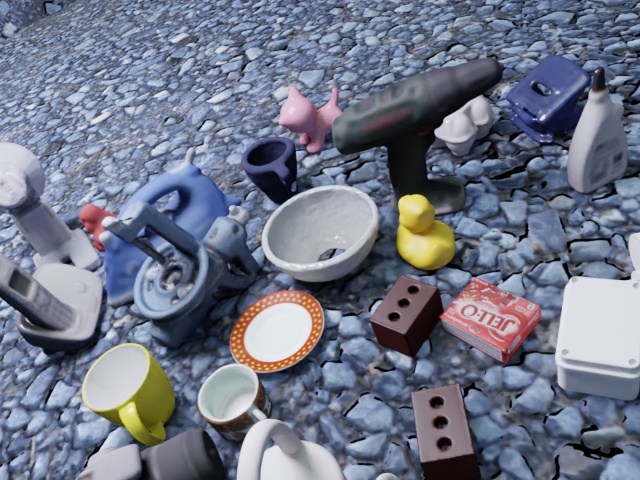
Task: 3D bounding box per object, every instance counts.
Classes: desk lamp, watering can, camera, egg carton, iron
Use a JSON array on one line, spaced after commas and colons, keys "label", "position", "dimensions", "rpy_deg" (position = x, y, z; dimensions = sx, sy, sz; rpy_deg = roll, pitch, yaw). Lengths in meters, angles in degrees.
[{"label": "desk lamp", "position": [-0.489, -0.050, 0.969], "dimensions": [0.118, 0.214, 0.202], "rpy_deg": [-37, 43, -16]}, {"label": "watering can", "position": [-0.015, 0.223, 0.490], "dimensions": [0.173, 0.194, 0.100], "rpy_deg": [-21, 41, 1]}, {"label": "camera", "position": [-0.171, 0.261, 0.589], "dimensions": [0.137, 0.101, 0.142], "rpy_deg": [-27, 41, -5]}, {"label": "egg carton", "position": [0.203, -0.198, 0.933], "dimensions": [0.149, 0.070, 0.107], "rpy_deg": [26, 60, 41]}, {"label": "iron", "position": [-0.256, -0.023, 0.894], "dimensions": [0.118, 0.142, 0.259], "rpy_deg": [26, 60, 41]}]

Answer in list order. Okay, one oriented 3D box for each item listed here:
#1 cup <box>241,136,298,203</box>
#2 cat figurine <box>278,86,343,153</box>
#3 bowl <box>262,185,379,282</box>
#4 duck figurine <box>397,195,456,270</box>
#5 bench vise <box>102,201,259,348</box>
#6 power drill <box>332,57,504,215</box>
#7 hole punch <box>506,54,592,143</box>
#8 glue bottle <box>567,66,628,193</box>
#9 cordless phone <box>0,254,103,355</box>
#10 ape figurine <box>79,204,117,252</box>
[{"label": "cup", "position": [-0.065, -0.102, 0.929], "dimensions": [0.092, 0.095, 0.117], "rpy_deg": [-32, 42, -10]}, {"label": "cat figurine", "position": [-0.015, -0.223, 1.017], "dimensions": [0.128, 0.118, 0.067], "rpy_deg": [-28, 42, -7]}, {"label": "bowl", "position": [0.007, 0.003, 0.803], "dimensions": [0.167, 0.075, 0.167], "rpy_deg": [-12, 42, 12]}, {"label": "duck figurine", "position": [0.135, -0.018, 0.760], "dimensions": [0.077, 0.086, 0.104], "rpy_deg": [-25, 41, -2]}, {"label": "bench vise", "position": [-0.190, 0.011, 0.770], "dimensions": [0.121, 0.220, 0.207], "rpy_deg": [4, 48, 27]}, {"label": "power drill", "position": [0.141, -0.132, 0.785], "dimensions": [0.229, 0.209, 0.075], "rpy_deg": [-11, 43, 13]}, {"label": "hole punch", "position": [0.347, -0.216, 0.873], "dimensions": [0.101, 0.091, 0.108], "rpy_deg": [-25, 41, -3]}, {"label": "glue bottle", "position": [0.355, -0.143, 0.730], "dimensions": [0.078, 0.173, 0.037], "rpy_deg": [-27, 41, -5]}, {"label": "cordless phone", "position": [-0.404, 0.065, 0.832], "dimensions": [0.094, 0.185, 0.147], "rpy_deg": [-19, 41, 4]}, {"label": "ape figurine", "position": [-0.379, -0.025, 0.987], "dimensions": [0.076, 0.092, 0.077], "rpy_deg": [-20, 41, 2]}]
